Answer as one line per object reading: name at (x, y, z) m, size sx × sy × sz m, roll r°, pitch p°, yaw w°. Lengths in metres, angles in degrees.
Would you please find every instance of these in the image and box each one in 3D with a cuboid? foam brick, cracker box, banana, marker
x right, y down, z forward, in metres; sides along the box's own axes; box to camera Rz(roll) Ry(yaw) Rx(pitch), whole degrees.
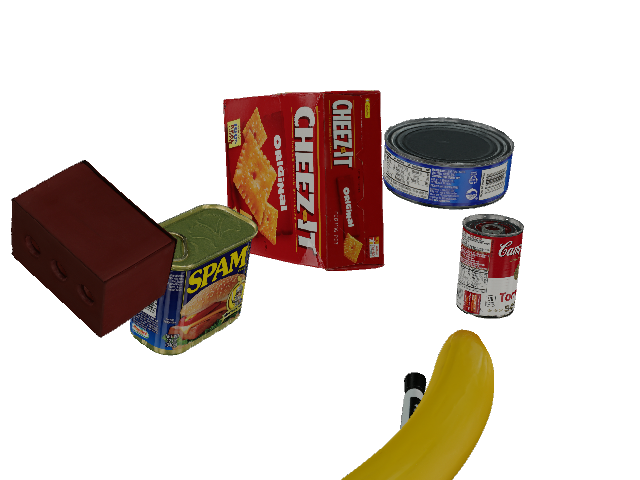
foam brick at (-0.128, 0.004, 0.597) m, size 0.078 × 0.053 × 0.051 m, roll 39°, pitch 50°, yaw 18°
cracker box at (-0.023, -0.062, 1.051) m, size 0.072 × 0.164 × 0.214 m, roll -6°, pitch 8°, yaw -28°
banana at (0.046, 0.106, 0.564) m, size 0.070 × 0.037 × 0.197 m, roll 19°, pitch 40°, yaw 37°
marker at (0.074, 0.144, 0.861) m, size 0.020 × 0.020 × 0.121 m, roll 0°, pitch 26°, yaw 8°

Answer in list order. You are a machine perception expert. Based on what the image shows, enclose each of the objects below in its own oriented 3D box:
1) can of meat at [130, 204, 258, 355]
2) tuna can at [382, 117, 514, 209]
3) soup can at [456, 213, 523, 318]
can of meat at (-0.100, 0.030, 0.825) m, size 0.057 × 0.084 × 0.101 m, roll 27°, pitch 33°, yaw 27°
tuna can at (0.084, -0.052, 0.713) m, size 0.086 × 0.034 × 0.086 m, roll 2°, pitch 26°, yaw -1°
soup can at (0.189, 0.029, 1.202) m, size 0.068 × 0.102 × 0.068 m, roll 2°, pitch 20°, yaw -1°
